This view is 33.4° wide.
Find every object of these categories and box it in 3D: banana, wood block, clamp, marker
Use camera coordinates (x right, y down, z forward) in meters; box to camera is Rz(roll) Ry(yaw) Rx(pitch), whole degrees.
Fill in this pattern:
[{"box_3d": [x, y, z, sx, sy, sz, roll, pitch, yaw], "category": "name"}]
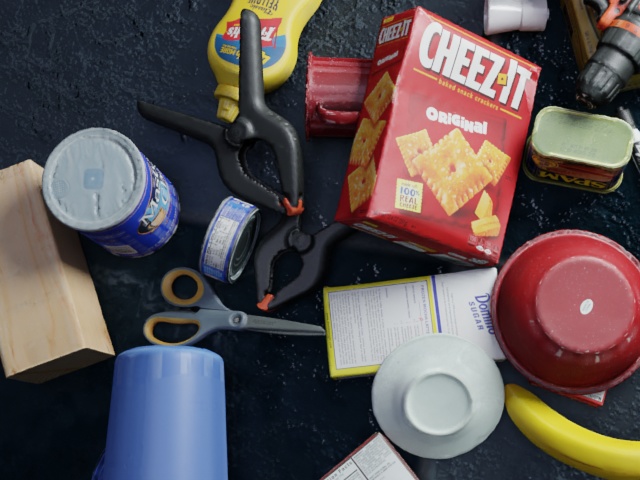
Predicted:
[{"box_3d": [0.251, 0.185, 0.993, 0.198, 0.037, 0.069, 12, 42, 32], "category": "banana"}, {"box_3d": [-0.296, 0.035, 1.107, 0.090, 0.091, 0.206, -21, 76, 3], "category": "wood block"}, {"box_3d": [-0.089, -0.108, 1.097, 0.165, 0.036, 0.210, -30, 82, 20], "category": "clamp"}, {"box_3d": [0.328, -0.081, 1.084, 0.020, 0.020, 0.121, -22, 76, 3], "category": "marker"}, {"box_3d": [-0.007, 0.001, 1.102, 0.120, 0.039, 0.171, 19, 86, 17], "category": "clamp"}]

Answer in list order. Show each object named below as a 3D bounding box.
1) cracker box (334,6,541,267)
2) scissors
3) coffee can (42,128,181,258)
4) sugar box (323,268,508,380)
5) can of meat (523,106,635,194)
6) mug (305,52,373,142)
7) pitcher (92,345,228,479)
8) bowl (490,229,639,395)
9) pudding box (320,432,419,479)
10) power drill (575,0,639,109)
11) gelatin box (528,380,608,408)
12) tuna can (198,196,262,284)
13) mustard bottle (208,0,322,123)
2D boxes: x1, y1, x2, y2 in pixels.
[{"box_3d": [0.119, -0.096, 1.047, 0.164, 0.072, 0.213, 19, 79, -28], "category": "cracker box"}, {"box_3d": [-0.090, 0.065, 1.089, 0.202, 0.016, 0.096, -10, 69, 19], "category": "scissors"}, {"box_3d": [-0.209, -0.044, 1.086, 0.103, 0.140, 0.103, -2, 78, 7], "category": "coffee can"}, {"box_3d": [0.094, 0.085, 1.067, 0.176, 0.048, 0.093, -6, 79, 3], "category": "sugar box"}, {"box_3d": [0.257, -0.090, 1.062, 0.102, 0.084, 0.057, 12, 79, 10], "category": "can of meat"}, {"box_3d": [0.027, -0.142, 1.093, 0.081, 0.117, 0.093, 2, 112, 3], "category": "mug"}, {"box_3d": [-0.158, 0.231, 1.036, 0.149, 0.145, 0.243, 1, 74, -5], "category": "pitcher"}, {"box_3d": [0.245, 0.064, 1.009, 0.162, 0.055, 0.162, 0, 80, 2], "category": "bowl"}, {"box_3d": [0.059, 0.258, 1.039, 0.090, 0.039, 0.113, -39, 74, -1], "category": "pudding box"}, {"box_3d": [0.254, -0.241, 1.040, 0.188, 0.057, 0.184, 37, 82, 11], "category": "power drill"}, {"box_3d": [0.253, 0.111, 1.048, 0.073, 0.030, 0.089, 19, 81, 10], "category": "gelatin box"}, {"box_3d": [-0.091, 0.001, 1.089, 0.034, 0.086, 0.086, 21, 81, 9], "category": "tuna can"}, {"box_3d": [-0.068, -0.215, 1.146, 0.096, 0.058, 0.191, 19, 82, 13], "category": "mustard bottle"}]
